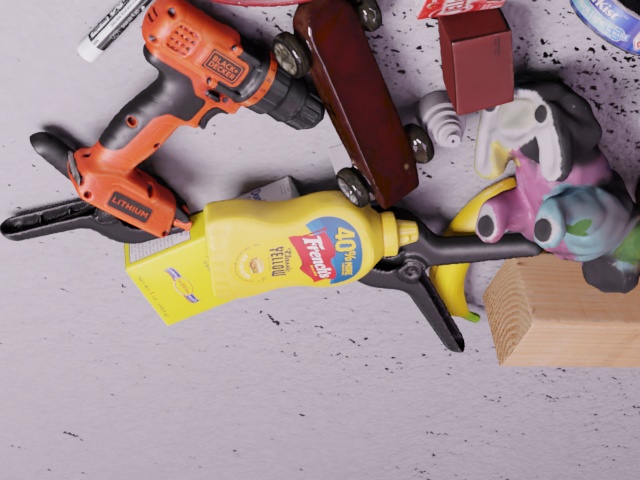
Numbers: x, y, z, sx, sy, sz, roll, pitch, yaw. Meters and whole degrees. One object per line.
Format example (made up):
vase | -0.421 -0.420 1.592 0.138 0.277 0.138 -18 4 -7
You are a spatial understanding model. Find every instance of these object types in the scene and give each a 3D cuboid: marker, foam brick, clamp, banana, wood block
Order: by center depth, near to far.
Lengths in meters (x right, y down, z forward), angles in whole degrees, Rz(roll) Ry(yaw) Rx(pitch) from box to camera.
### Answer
marker | -0.149 -0.187 0.847 0.121 0.020 0.020 -39 129 24
foam brick | 0.133 -0.156 0.910 0.053 0.051 0.078 -12 135 -1
clamp | -0.196 -0.042 0.964 0.171 0.039 0.120 2 139 -21
clamp | 0.092 0.029 1.055 0.210 0.036 0.165 18 126 -6
banana | 0.149 0.014 1.090 0.069 0.037 0.198 -10 137 -21
wood block | 0.289 0.075 1.123 0.205 0.091 0.090 2 144 -15

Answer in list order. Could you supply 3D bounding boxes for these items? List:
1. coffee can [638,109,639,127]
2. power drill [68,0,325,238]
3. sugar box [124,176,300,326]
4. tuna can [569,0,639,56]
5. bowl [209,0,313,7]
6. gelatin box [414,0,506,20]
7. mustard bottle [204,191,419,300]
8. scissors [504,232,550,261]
coffee can | 0.343 -0.151 0.921 0.102 0.103 0.140 -4 134 -8
power drill | -0.108 -0.093 0.902 0.184 0.057 0.188 29 109 -35
sugar box | -0.090 0.013 1.032 0.176 0.048 0.093 -21 133 10
tuna can | 0.248 -0.190 0.876 0.086 0.086 0.034 15 131 -24
bowl | -0.044 -0.230 0.774 0.162 0.055 0.162 -1 165 -1
gelatin box | 0.115 -0.203 0.844 0.073 0.030 0.089 -10 176 -4
mustard bottle | -0.006 0.001 0.968 0.191 0.058 0.096 -6 127 -4
scissors | 0.269 0.005 1.117 0.201 0.016 0.096 20 128 -26
